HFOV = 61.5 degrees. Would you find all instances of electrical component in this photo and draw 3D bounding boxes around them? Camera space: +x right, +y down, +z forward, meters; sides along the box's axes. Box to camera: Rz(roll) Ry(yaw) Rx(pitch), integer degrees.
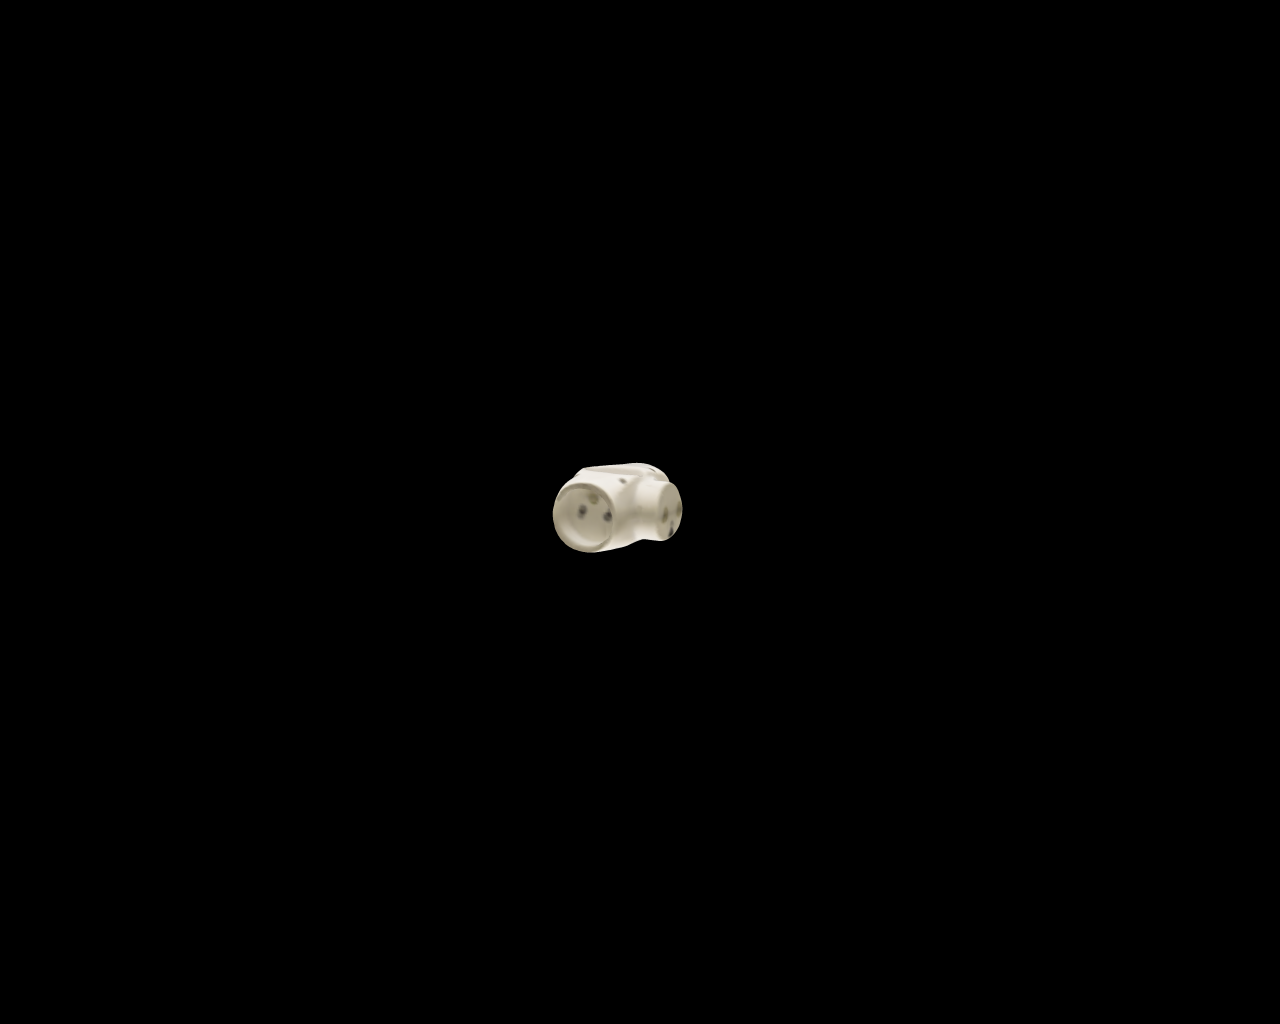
[{"bbox_3d":[0.001,-0.003,0.650,0.079,0.043,0.077,6,13,27],"label":"electrical component"}]
